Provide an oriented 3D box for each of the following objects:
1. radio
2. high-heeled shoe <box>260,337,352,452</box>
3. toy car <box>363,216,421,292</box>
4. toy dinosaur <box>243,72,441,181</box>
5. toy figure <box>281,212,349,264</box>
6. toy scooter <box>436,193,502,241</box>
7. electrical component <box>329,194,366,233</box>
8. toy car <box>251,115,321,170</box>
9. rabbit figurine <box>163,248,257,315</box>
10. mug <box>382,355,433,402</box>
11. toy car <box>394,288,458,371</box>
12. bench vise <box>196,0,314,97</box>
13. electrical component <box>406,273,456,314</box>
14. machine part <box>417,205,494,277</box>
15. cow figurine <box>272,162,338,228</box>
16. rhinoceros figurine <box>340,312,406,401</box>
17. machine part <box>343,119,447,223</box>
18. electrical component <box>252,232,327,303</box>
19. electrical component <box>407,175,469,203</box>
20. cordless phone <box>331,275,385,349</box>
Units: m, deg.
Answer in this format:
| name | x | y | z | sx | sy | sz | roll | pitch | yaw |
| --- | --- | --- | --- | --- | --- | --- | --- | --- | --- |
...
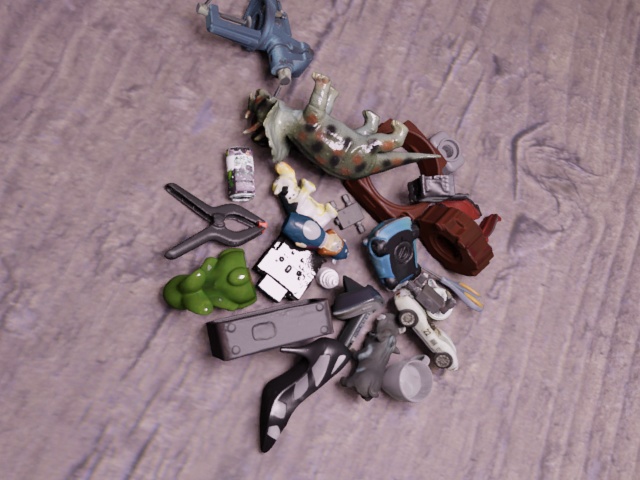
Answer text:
| name | x | y | z | sx | sy | sz | roll | pitch | yaw |
| --- | --- | --- | --- | --- | --- | --- | --- | --- | --- |
| radio | -0.094 | 0.167 | 1.033 | 0.230 | 0.131 | 0.073 | -12 | 87 | -19 |
| high-heeled shoe | -0.031 | 0.301 | 1.043 | 0.145 | 0.086 | 0.248 | 11 | 102 | -16 |
| toy car | 0.148 | 0.022 | 1.145 | 0.109 | 0.103 | 0.161 | -26 | 118 | -21 |
| toy dinosaur | 0.036 | -0.193 | 1.074 | 0.405 | 0.131 | 0.192 | 29 | 99 | -8 |
| toy figure | -0.003 | -0.002 | 1.076 | 0.154 | 0.058 | 0.064 | 27 | 99 | -18 |
| toy scooter | 0.349 | -0.041 | 1.236 | 0.135 | 0.075 | 0.184 | -43 | 99 | -19 |
| electrical component | 0.061 | -0.051 | 1.173 | 0.063 | 0.021 | 0.094 | -29 | 92 | -19 |
| toy car | -0.050 | -0.219 | 1.148 | 0.202 | 0.053 | 0.089 | 21 | 80 | -9 |
| rabbit figurine | -0.212 | 0.096 | 1.011 | 0.170 | 0.159 | 0.121 | -16 | 96 | -4 |
| mug | 0.176 | 0.281 | 1.113 | 0.081 | 0.107 | 0.109 | 42 | 61 | -11 |
| toy car | 0.225 | 0.189 | 1.123 | 0.056 | 0.073 | 0.201 | -39 | 95 | 14 |
| bench vise | -0.137 | -0.420 | 1.107 | 0.240 | 0.129 | 0.223 | 7 | 71 | -34 |
| electrical component | 0.234 | 0.112 | 1.125 | 0.102 | 0.078 | 0.045 | 45 | 109 | 11 |
| machine part | 0.285 | 0.003 | 1.156 | 0.056 | 0.179 | 0.179 | -43 | 96 | -14 |
| cow figurine | -0.049 | -0.082 | 1.120 | 0.167 | 0.068 | 0.098 | 45 | 94 | -5 |
| rhinoceros figurine | 0.111 | 0.232 | 1.096 | 0.073 | 0.112 | 0.190 | 32 | 53 | -5 |
| machine part | 0.168 | -0.149 | 1.189 | 0.201 | 0.087 | 0.201 | 46 | 70 | -6 |
| electrical component | -0.069 | 0.061 | 1.097 | 0.115 | 0.058 | 0.134 | 37 | 72 | -7 |
| electrical component | 0.252 | -0.106 | 1.124 | 0.119 | 0.075 | 0.047 | -3 | 83 | -13 |
| cordless phone | 0.053 | 0.173 | 1.078 | 0.089 | 0.146 | 0.184 | 26 | 83 | 16 |
